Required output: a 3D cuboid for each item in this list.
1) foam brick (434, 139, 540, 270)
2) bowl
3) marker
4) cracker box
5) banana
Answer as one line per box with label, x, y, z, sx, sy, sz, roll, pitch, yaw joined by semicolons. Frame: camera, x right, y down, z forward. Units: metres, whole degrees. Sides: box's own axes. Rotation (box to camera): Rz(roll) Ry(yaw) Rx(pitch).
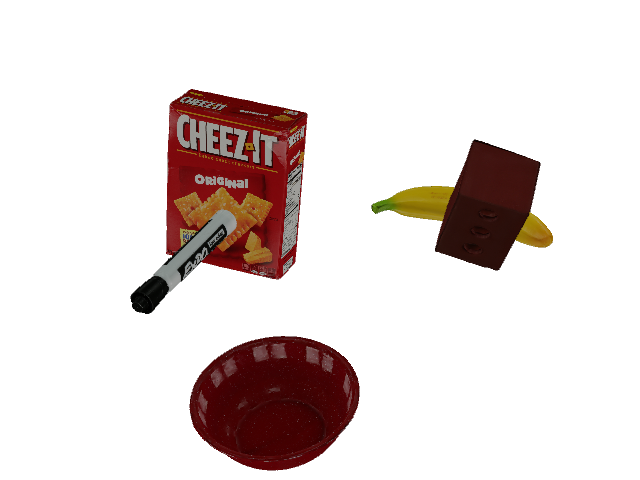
foam brick;0.122;-0.025;0.781;0.053;0.051;0.078;18;-34;4
bowl;-0.041;0.165;1.017;0.162;0.055;0.162;-5;37;3
marker;-0.098;0.015;0.768;0.020;0.020;0.121;0;30;31
cracker box;-0.111;-0.069;1.360;0.164;0.214;0.072;13;29;15
banana;0.157;-0.027;1.135;0.198;0.037;0.069;10;39;25
